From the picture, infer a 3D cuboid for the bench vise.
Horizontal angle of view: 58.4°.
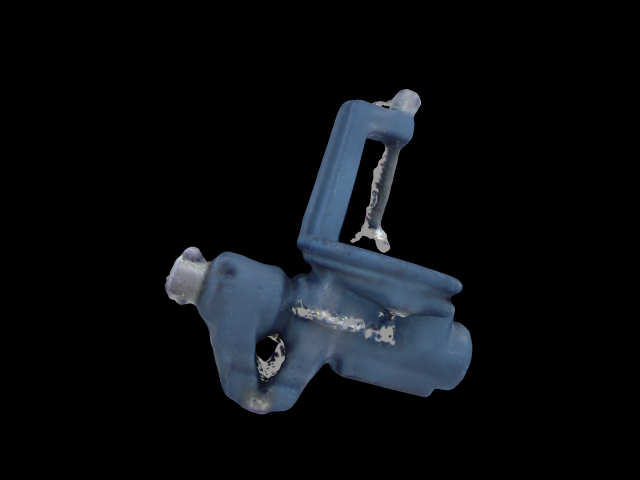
[{"bbox_3d":[0.010,0.001,0.390,0.208,0.220,0.121,0,0,-31],"label":"bench vise"}]
